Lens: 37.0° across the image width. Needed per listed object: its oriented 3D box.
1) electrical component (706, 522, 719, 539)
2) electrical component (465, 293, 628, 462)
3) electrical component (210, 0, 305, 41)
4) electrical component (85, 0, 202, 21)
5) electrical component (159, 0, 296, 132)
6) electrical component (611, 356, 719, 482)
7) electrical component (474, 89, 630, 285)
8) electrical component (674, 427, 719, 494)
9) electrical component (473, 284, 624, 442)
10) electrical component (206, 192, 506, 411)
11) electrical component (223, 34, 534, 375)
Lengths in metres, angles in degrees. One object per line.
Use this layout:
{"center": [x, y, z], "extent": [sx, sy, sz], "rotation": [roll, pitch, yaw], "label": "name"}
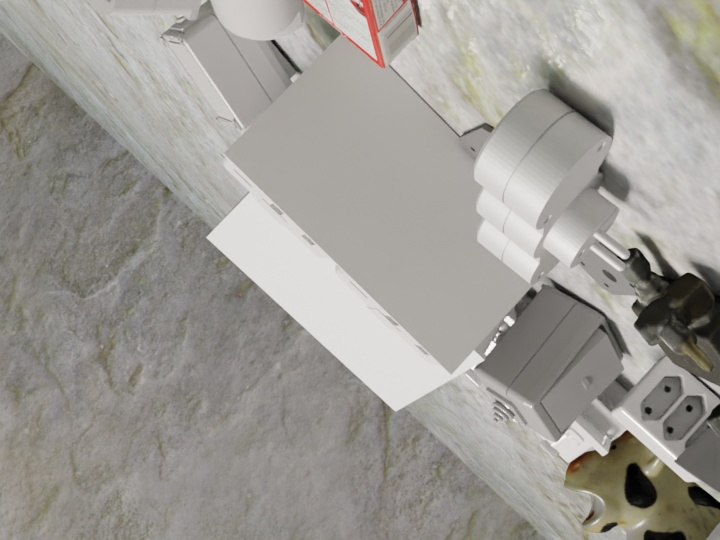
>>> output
{"center": [0.264, 0.215, 0.734], "extent": [0.078, 0.121, 0.063], "rotation": [48, 168, -35], "label": "electrical component"}
{"center": [0.140, 0.083, 0.819], "extent": [0.121, 0.063, 0.078], "rotation": [44, -147, -4], "label": "electrical component"}
{"center": [-0.050, -0.133, 0.506], "extent": [0.043, 0.043, 0.081], "rotation": [42, 174, 7], "label": "electrical component"}
{"center": [-0.145, -0.210, 0.518], "extent": [0.186, 0.105, 0.060], "rotation": [39, -147, 28], "label": "electrical component"}
{"center": [-0.098, -0.160, 0.794], "extent": [0.096, 0.061, 0.062], "rotation": [56, 168, -26], "label": "electrical component"}
{"center": [0.202, 0.098, 0.696], "extent": [0.066, 0.047, 0.076], "rotation": [43, 174, 11], "label": "electrical component"}
{"center": [0.099, -0.026, 0.519], "extent": [0.074, 0.052, 0.138], "rotation": [41, 171, 17], "label": "electrical component"}
{"center": [0.232, 0.121, 0.602], "extent": [0.099, 0.064, 0.099], "rotation": [42, 172, 7], "label": "electrical component"}
{"center": [0.128, 0.070, 0.733], "extent": [0.061, 0.096, 0.061], "rotation": [32, 167, 40], "label": "electrical component"}
{"center": [0.000, 0.000, 0.751], "extent": [0.186, 0.060, 0.105], "rotation": [43, 138, -8], "label": "electrical component"}
{"center": [0.018, -0.040, 0.660], "extent": [0.186, 0.105, 0.060], "rotation": [44, 172, -8], "label": "electrical component"}
